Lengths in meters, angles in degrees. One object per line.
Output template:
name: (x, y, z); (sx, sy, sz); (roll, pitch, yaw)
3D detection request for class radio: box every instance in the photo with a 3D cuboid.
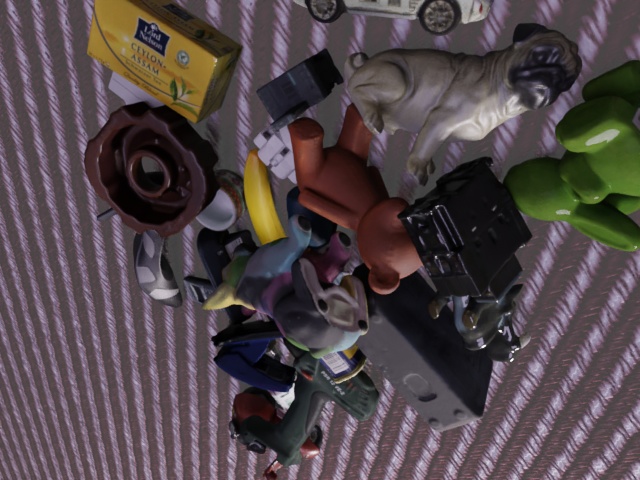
radio: (0.128, 0.132, 0.710); (0.229, 0.131, 0.073); (47, 126, -9)

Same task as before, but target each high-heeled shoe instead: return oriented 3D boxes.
high-heeled shoe: (-0.239, 0.002, 0.857); (0.145, 0.086, 0.248); (-24, 130, 4)

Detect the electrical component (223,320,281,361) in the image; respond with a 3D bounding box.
electrical component: (-0.120, 0.175, 0.908); (0.078, 0.045, 0.102); (-8, 117, 30)

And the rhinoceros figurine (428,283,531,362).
rhinoceros figurine: (0.192, 0.063, 0.658); (0.073, 0.112, 0.190); (-7, 104, 57)

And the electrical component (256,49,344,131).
electrical component: (-0.029, -0.165, 0.601); (0.075, 0.119, 0.047); (-20, 109, 36)

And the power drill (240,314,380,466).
power drill: (-0.039, 0.235, 0.853); (0.232, 0.086, 0.207); (36, 93, 0)

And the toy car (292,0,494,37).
toy car: (0.068, -0.244, 0.532); (0.202, 0.073, 0.056); (13, 126, 17)

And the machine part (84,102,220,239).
machine part: (-0.218, -0.092, 0.707); (0.180, 0.056, 0.179); (8, 118, 16)

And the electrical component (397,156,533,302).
electrical component: (0.160, -0.003, 0.567); (0.134, 0.115, 0.058); (57, 151, -13)

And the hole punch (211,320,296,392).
hole punch: (-0.087, 0.163, 0.762); (0.116, 0.142, 0.092); (-4, 92, 2)

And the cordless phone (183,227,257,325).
cordless phone: (-0.171, 0.048, 0.838); (0.184, 0.089, 0.146); (2, 121, 48)

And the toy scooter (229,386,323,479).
toy scooter: (-0.091, 0.350, 0.951); (0.184, 0.135, 0.075); (31, 130, 6)

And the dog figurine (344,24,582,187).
dog figurine: (0.138, -0.171, 0.546); (0.190, 0.121, 0.172); (-40, 102, 23)

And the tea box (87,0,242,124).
tea box: (-0.193, -0.234, 0.665); (0.170, 0.068, 0.098); (32, 129, 4)

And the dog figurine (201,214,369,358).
dog figurine: (-0.056, 0.073, 0.674); (0.108, 0.191, 0.219); (13, 146, -42)

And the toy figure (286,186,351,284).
toy figure: (0.000, -0.002, 0.732); (0.064, 0.058, 0.154); (1, 126, 32)

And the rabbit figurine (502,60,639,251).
rabbit figurine: (0.274, -0.071, 0.546); (0.159, 0.121, 0.170); (39, 147, -11)

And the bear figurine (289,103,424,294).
bear figurine: (0.054, -0.046, 0.603); (0.196, 0.120, 0.131); (49, 148, 35)
